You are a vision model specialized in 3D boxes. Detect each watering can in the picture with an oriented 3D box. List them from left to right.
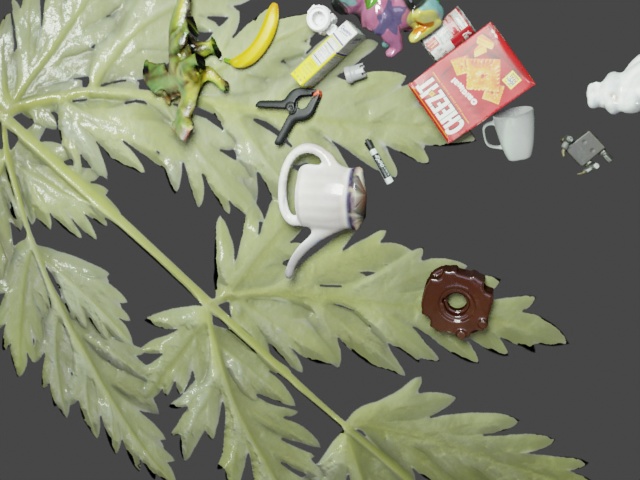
[{"bbox_3d":[0.004,-0.064,1.269,0.224,0.105,0.344,4,104,16],"label":"watering can"}]

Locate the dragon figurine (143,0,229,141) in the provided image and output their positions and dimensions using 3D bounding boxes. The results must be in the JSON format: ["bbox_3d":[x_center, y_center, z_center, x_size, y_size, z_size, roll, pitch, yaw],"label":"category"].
[{"bbox_3d":[-0.373,-0.457,1.309,0.241,0.123,0.411,-16,88,29],"label":"dragon figurine"}]

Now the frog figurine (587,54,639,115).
[{"bbox_3d":[0.621,-0.308,1.016,0.160,0.121,0.139,18,75,22],"label":"frog figurine"}]
